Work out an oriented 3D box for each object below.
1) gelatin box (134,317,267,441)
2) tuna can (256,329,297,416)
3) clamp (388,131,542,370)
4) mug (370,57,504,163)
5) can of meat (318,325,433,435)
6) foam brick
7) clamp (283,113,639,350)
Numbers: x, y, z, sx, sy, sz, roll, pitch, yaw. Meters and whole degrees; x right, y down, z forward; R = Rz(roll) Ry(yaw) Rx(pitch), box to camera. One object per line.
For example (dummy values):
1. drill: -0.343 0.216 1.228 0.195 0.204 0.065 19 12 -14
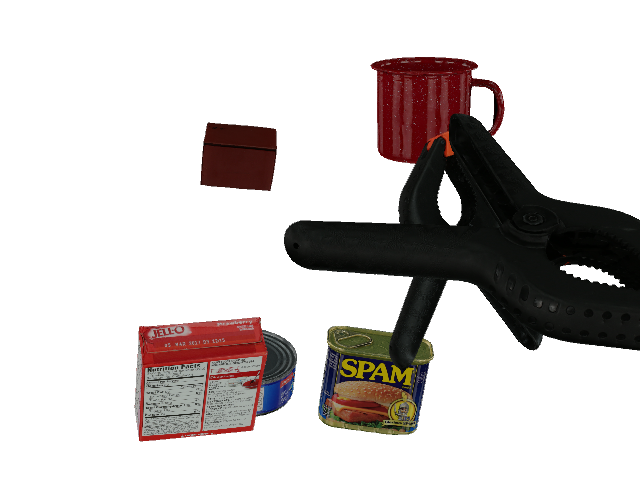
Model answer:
1. gelatin box: -0.074 0.084 0.644 0.073 0.030 0.089 -4 -41 -14
2. tuna can: -0.062 0.104 0.852 0.086 0.034 0.086 4 25 -2
3. clamp: 0.089 0.011 0.767 0.120 0.171 0.039 -15 -2 -27
4. mug: 0.103 -0.115 0.939 0.117 0.081 0.093 3 18 11
5. can of meat: 0.051 0.135 1.023 0.102 0.084 0.057 8 18 -1
6. foam brick: -0.087 -0.090 1.143 0.078 0.051 0.053 5 31 -3
7. clamp: 0.097 0.006 0.548 0.164 0.036 0.210 -30 46 -33
